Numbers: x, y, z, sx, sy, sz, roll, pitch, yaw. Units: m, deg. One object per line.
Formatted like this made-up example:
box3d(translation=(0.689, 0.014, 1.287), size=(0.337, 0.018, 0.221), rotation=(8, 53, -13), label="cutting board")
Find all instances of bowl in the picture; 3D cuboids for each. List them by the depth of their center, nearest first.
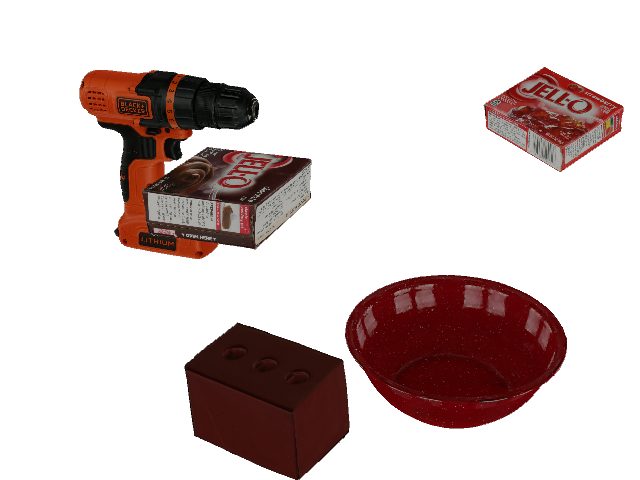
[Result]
box3d(translation=(0.098, 0.090, 0.794), size=(0.162, 0.055, 0.162), rotation=(0, 30, 0), label="bowl")

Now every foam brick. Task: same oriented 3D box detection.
box3d(translation=(-0.030, 0.090, 0.607), size=(0.078, 0.051, 0.052), rotation=(16, 34, 30), label="foam brick")

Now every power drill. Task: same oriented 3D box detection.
box3d(translation=(-0.143, -0.077, 1.060), size=(0.185, 0.188, 0.057), rotation=(10, 30, 19), label="power drill")

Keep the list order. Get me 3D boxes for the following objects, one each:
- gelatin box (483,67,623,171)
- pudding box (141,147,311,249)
box3d(translation=(0.192, -0.103, 0.886), size=(0.073, 0.030, 0.089), rotation=(-32, 47, -22), label="gelatin box")
box3d(translation=(-0.067, -0.034, 0.795), size=(0.090, 0.039, 0.113), rotation=(7, 26, 19), label="pudding box")
